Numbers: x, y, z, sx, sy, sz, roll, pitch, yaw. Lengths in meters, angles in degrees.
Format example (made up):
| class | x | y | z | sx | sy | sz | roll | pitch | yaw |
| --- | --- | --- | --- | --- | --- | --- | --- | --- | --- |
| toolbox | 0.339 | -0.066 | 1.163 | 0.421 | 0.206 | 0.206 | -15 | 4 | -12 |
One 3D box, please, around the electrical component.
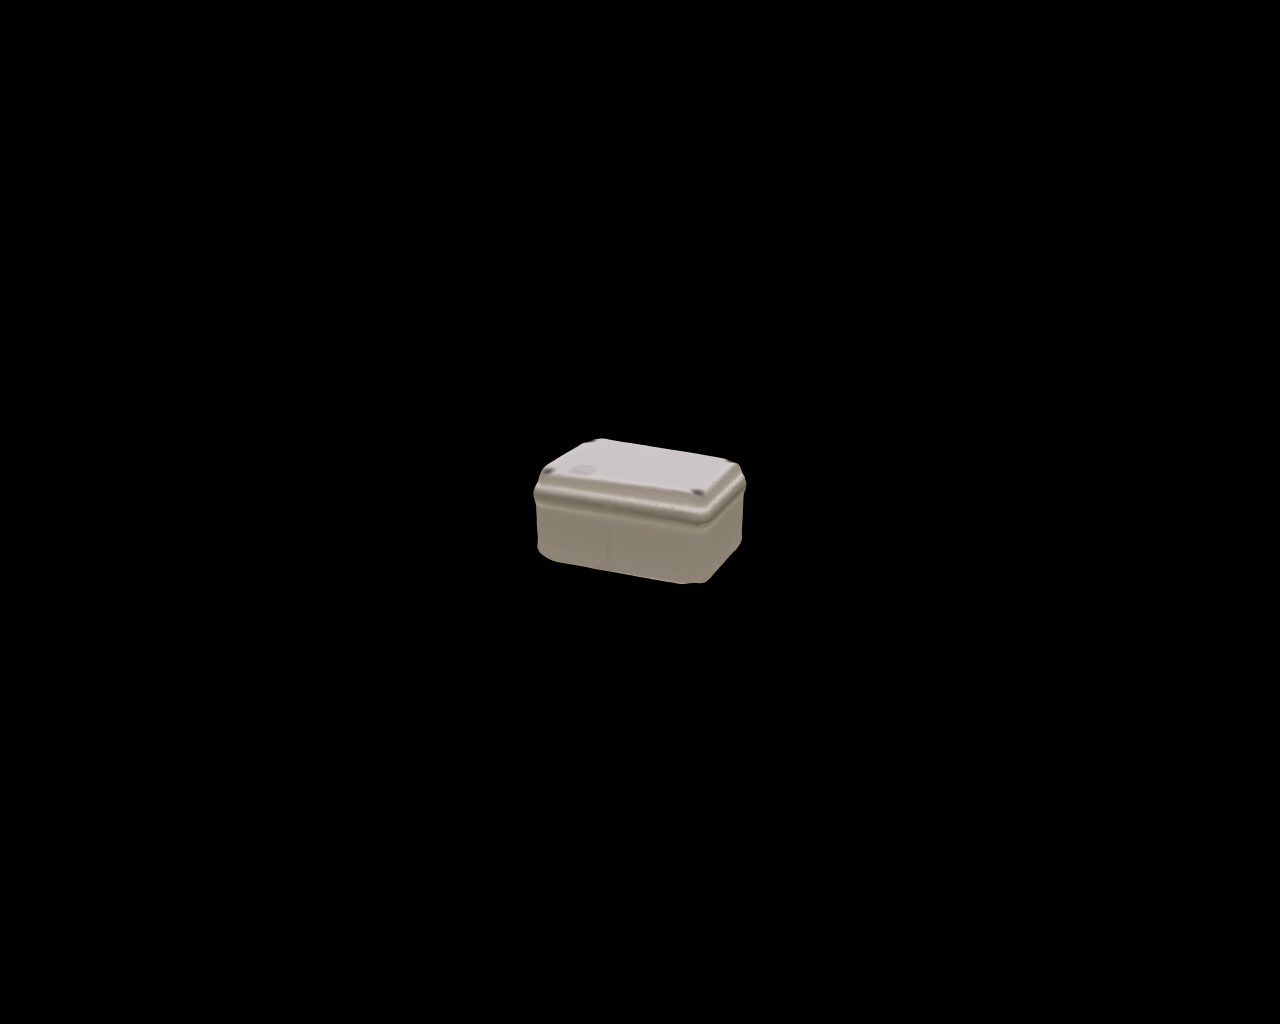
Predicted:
| class | x | y | z | sx | sy | sz | roll | pitch | yaw |
| --- | --- | --- | --- | --- | --- | --- | --- | --- | --- |
| electrical component | 0.001 | -0.003 | 0.650 | 0.113 | 0.057 | 0.078 | 10 | 24 | 22 |
